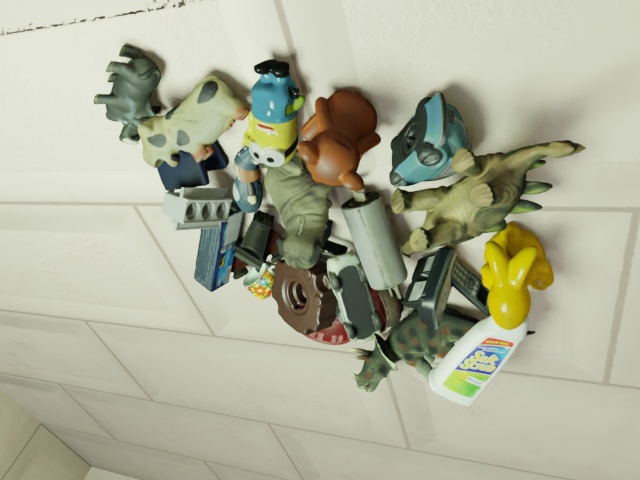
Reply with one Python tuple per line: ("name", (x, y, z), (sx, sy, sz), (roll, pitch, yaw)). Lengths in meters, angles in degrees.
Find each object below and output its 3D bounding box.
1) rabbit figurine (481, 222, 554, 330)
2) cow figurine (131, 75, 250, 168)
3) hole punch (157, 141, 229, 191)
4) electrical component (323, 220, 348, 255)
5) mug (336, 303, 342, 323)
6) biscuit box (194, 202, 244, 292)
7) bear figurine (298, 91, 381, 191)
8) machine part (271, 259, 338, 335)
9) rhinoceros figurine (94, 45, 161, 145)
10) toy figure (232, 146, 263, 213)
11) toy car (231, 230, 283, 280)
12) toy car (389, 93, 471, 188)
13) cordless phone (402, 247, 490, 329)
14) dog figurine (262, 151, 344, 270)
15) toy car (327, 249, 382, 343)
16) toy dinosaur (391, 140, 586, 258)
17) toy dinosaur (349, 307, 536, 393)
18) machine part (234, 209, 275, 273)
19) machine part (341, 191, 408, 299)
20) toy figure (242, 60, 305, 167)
("rabbit figurine", (0.330, 0.065, 0.905), (0.122, 0.173, 0.162), (8, 141, 22))
("cow figurine", (-0.227, -0.195, 0.908), (0.195, 0.085, 0.127), (-41, 95, 12))
("hole punch", (-0.251, -0.157, 1.004), (0.142, 0.092, 0.115), (-3, 129, 32))
("electrical component", (-0.002, -0.003, 1.059), (0.119, 0.075, 0.047), (21, 140, 8))
("mug", (0.049, 0.115, 1.140), (0.081, 0.110, 0.107), (5, 138, -24))
("biscuit box", (-0.217, 0.012, 1.135), (0.063, 0.059, 0.202), (32, 125, 21))
("bear figurine", (0.023, -0.135, 0.816), (0.120, 0.196, 0.132), (28, 140, -10))
("machine part", (-0.035, 0.113, 1.139), (0.180, 0.056, 0.179), (18, 115, 45))
("rhinoceros figurine", (-0.334, -0.251, 0.958), (0.112, 0.073, 0.190), (23, 138, -15))
("toy figure", (-0.135, -0.116, 1.007), (0.064, 0.058, 0.154), (36, 147, 26))
("toy car", (-0.149, 0.022, 1.170), (0.202, 0.053, 0.089), (-26, 99, 40))
("toy car", (0.175, -0.136, 0.820), (0.103, 0.109, 0.161), (14, 150, -15))
("cordless phone", (0.259, 0.116, 1.012), (0.184, 0.146, 0.089), (37, 148, -18))
("dog figurine", (-0.053, -0.055, 0.940), (0.172, 0.190, 0.121), (23, 139, 3))
("toy car", (0.069, 0.116, 1.065), (0.073, 0.056, 0.201), (-20, 113, -6))
("toy dinosaur", (0.219, -0.043, 0.829), (0.198, 0.105, 0.471), (-6, 166, -27))
("toy dinosaur", (0.233, 0.208, 1.151), (0.192, 0.131, 0.405), (37, 131, -16))
("machine part", (-0.131, 0.001, 1.087), (0.084, 0.039, 0.138), (38, 129, 12))
("machine part", (0.101, 0.002, 0.983), (0.079, 0.079, 0.243), (-11, 112, 33))
("toy figure", (-0.070, -0.202, 0.877), (0.082, 0.089, 0.180), (37, 138, 34))
